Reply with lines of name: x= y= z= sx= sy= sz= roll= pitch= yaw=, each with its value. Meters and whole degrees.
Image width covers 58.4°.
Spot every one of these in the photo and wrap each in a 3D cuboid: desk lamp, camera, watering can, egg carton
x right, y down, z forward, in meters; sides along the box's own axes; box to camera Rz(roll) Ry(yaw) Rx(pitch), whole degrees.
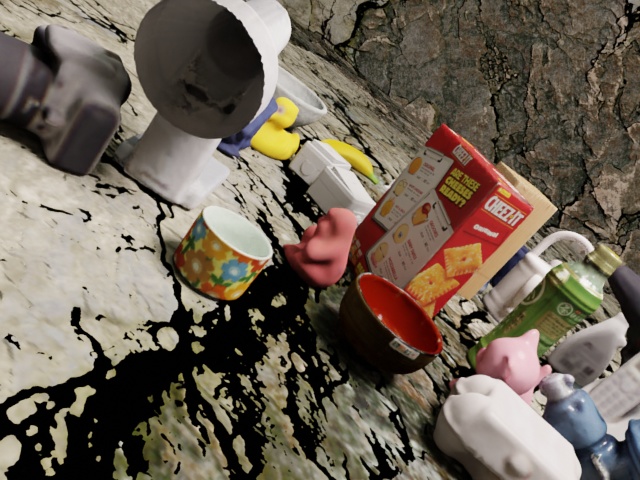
desk lamp: x=-0.111 y=-0.142 z=0.562 sx=0.118 sy=0.213 sz=0.203 roll=36 pitch=21 yaw=-7
camera: x=-0.249 y=-0.148 z=0.504 sx=0.137 sy=0.100 sz=0.143 roll=19 pitch=28 yaw=-42
watering can: x=0.383 y=0.066 z=0.988 sx=0.101 sy=0.194 sz=0.173 roll=39 pitch=21 yaw=1
egg carton: x=0.179 y=0.200 z=0.545 sx=0.150 sy=0.069 sz=0.107 roll=43 pitch=21 yaw=11

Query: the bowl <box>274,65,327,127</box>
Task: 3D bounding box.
bowl: x=-0.072 y=-0.264 z=1.075 sx=0.168 sy=0.074 sz=0.167 roll=33 pitch=21 yaw=-15

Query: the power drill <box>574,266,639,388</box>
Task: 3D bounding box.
power drill: x=0.463 y=0.183 z=0.860 sx=0.229 sy=0.208 sz=0.076 roll=44 pitch=21 yaw=12

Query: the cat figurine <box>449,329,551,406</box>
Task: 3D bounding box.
cat figurine: x=0.211 y=0.151 z=0.634 sx=0.128 sy=0.117 sz=0.067 roll=21 pitch=27 yaw=-39

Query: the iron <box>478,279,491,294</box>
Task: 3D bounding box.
iron: x=0.316 y=-0.016 z=1.119 sx=0.119 sy=0.141 sz=0.258 roll=30 pitch=22 yaw=-22

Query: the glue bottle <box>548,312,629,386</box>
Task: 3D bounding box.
glue bottle: x=0.464 y=0.166 z=0.946 sx=0.078 sy=0.173 sz=0.037 roll=43 pitch=21 yaw=10

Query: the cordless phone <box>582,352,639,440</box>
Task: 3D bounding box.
cordless phone: x=0.441 y=0.227 z=0.763 sx=0.094 sy=0.185 sz=0.147 roll=15 pitch=31 yaw=-48

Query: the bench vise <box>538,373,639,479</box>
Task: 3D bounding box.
bench vise: x=0.328 y=0.206 z=0.571 sx=0.207 sy=0.219 sz=0.121 roll=38 pitch=21 yaw=-3

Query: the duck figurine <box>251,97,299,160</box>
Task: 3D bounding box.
duck figurine: x=-0.066 y=-0.180 z=0.897 sx=0.105 sy=0.086 sz=0.077 roll=19 pitch=28 yaw=-42

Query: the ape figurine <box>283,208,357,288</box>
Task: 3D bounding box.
ape figurine: x=0.006 y=0.002 z=0.632 sx=0.076 sy=0.092 sz=0.078 roll=42 pitch=21 yaw=10

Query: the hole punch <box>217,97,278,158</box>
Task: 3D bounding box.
hole punch: x=-0.125 y=-0.184 z=0.799 sx=0.109 sy=0.091 sz=0.101 roll=38 pitch=21 yaw=-2

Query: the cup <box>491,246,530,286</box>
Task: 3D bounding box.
cup: x=0.390 y=0.074 z=1.122 sx=0.092 sy=0.095 sz=0.117 roll=30 pitch=22 yaw=-23
